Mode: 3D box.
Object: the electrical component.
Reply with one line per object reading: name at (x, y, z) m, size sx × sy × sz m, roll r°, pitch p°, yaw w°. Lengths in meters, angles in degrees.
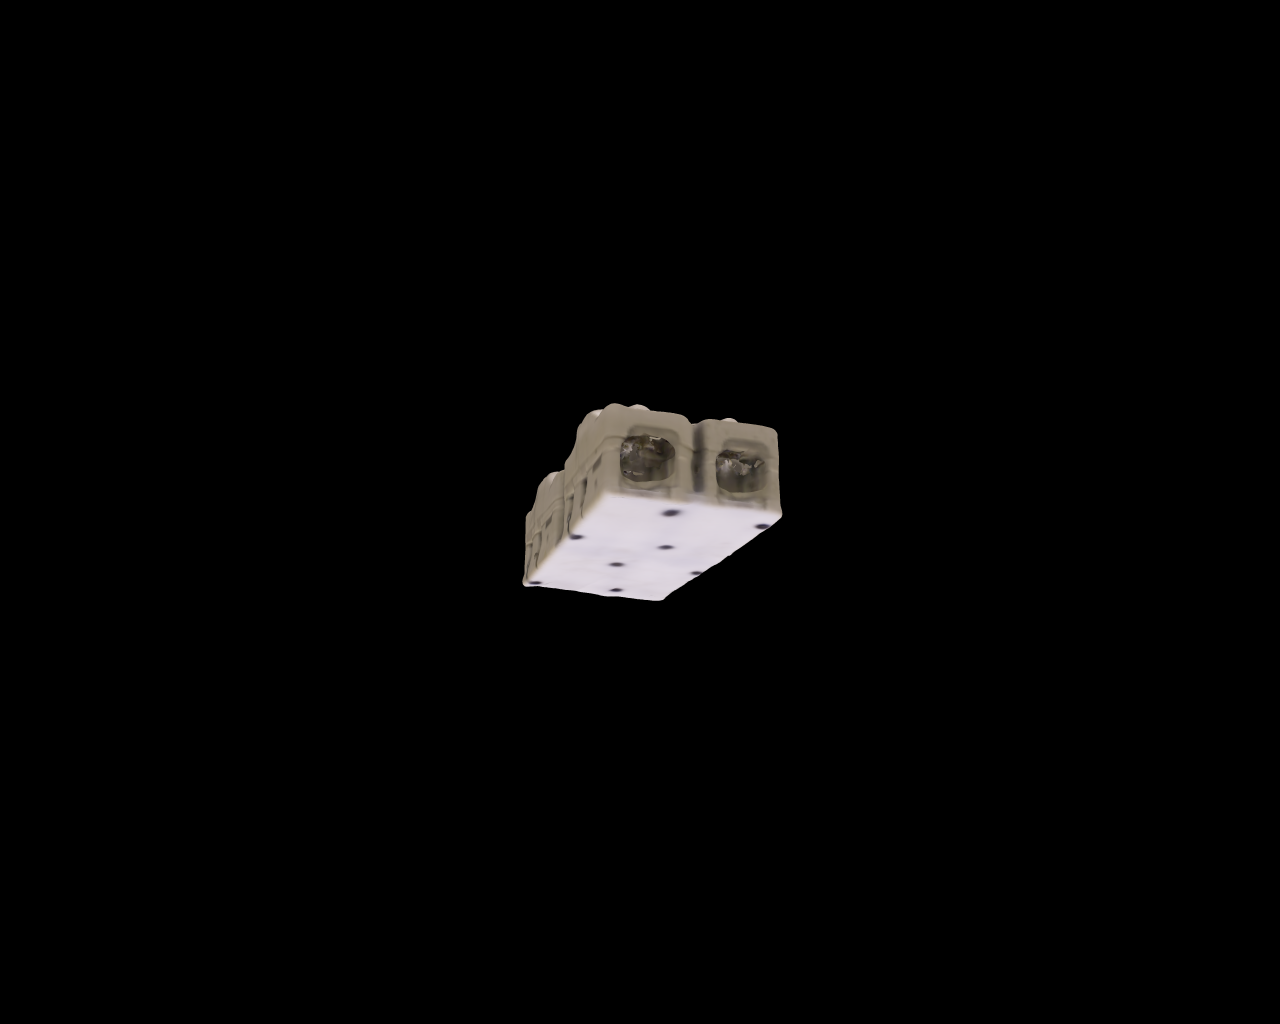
electrical component at (0.001, -0.003, 0.650) m, size 0.105 × 0.060 × 0.186 m, roll 7°, pitch -21°, yaw -18°
